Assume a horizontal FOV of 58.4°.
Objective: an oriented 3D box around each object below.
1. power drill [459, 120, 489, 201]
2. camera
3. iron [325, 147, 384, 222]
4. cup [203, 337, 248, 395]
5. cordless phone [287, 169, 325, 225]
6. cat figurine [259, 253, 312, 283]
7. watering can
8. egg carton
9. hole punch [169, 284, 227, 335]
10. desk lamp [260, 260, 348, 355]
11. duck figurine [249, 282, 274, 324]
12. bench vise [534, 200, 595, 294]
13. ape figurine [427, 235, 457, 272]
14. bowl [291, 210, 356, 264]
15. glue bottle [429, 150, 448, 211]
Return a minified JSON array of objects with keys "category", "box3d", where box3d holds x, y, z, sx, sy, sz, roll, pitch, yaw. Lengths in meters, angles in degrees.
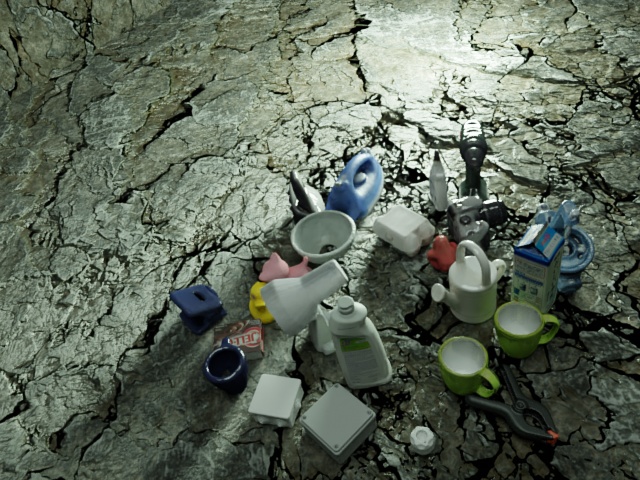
[{"category":"power drill","box3d":[0.389,-0.188,1.450,0.075,0.209,0.229,-2,45,13]},{"category":"camera","box3d":[0.387,-0.052,1.391,0.137,0.101,0.143,-14,44,0]},{"category":"iron","box3d":[0.102,-0.171,1.557,0.118,0.142,0.259,13,51,26]},{"category":"cup","box3d":[-0.192,0.275,1.221,0.091,0.095,0.117,-12,44,3]},{"category":"cordless phone","box3d":[-0.046,-0.131,1.523,0.094,0.185,0.147,-17,44,-2]},{"category":"cat figurine","box3d":[-0.082,0.076,1.375,0.128,0.118,0.067,-17,44,-3]},{"category":"watering can","box3d":[0.317,0.086,1.205,0.100,0.194,0.173,26,57,34]},{"category":"egg carton","box3d":[0.207,-0.025,1.435,0.107,0.069,0.149,-38,49,-22]},{"category":"hole punch","box3d":[-0.292,0.152,1.373,0.101,0.091,0.108,-38,49,-22]},{"category":"desk lamp","box3d":[-0.006,0.143,1.219,0.203,0.214,0.117,-23,45,-8]},{"category":"duck figurine","box3d":[-0.137,0.135,1.353,0.077,0.086,0.104,-10,44,5]},{"category":"bench vise","box3d":[0.506,-0.018,1.241,0.121,0.220,0.207,-22,45,-8]},{"category":"ape figurine","box3d":[0.289,0.025,1.347,0.077,0.092,0.076,-9,44,6]},{"category":"bowl","box3d":[0.013,0.005,1.451,0.167,0.075,0.167,-7,45,8]},{"category":"glue bottle","box3d":[0.303,-0.160,1.469,0.037,0.173,0.078,-14,44,1]}]
